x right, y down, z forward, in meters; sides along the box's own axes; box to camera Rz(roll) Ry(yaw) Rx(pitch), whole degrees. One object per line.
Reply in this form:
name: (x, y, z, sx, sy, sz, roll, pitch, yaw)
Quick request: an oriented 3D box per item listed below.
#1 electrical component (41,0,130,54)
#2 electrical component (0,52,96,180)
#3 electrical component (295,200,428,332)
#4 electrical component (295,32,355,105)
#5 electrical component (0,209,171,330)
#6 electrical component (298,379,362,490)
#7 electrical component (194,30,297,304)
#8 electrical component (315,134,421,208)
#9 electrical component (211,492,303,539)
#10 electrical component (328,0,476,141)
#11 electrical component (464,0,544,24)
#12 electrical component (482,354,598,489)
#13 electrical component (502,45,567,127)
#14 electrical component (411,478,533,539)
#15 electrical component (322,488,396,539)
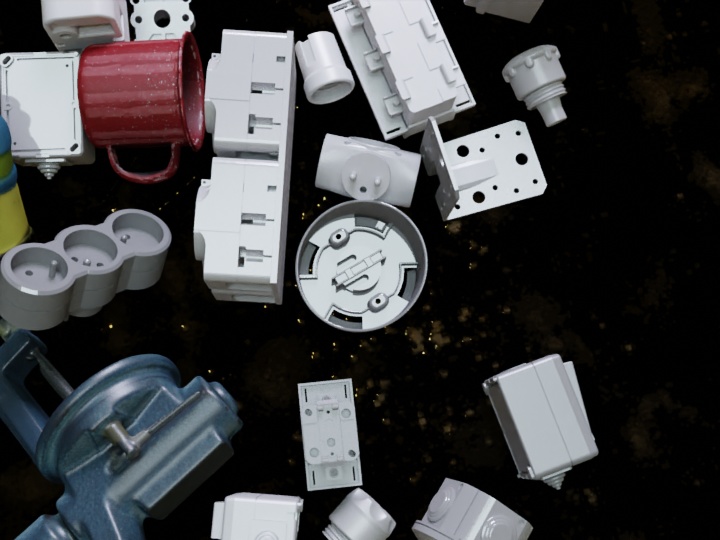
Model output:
electrical component: (-0.214, -0.205, 0.839, 0.054, 0.095, 0.059, -6, 80, -3)
electrical component: (-0.243, -0.118, 0.844, 0.062, 0.061, 0.096, -2, 88, -2)
electrical component: (0.000, 0.000, 0.827, 0.099, 0.064, 0.099, 0, 80, -2)
electrical component: (-0.030, -0.163, 0.868, 0.040, 0.040, 0.046, -17, 75, -5)
electrical component: (-0.208, 0.009, 0.806, 0.052, 0.073, 0.138, 43, 43, 21)
electrical component: (-0.022, 0.122, 0.805, 0.042, 0.064, 0.081, -6, 80, -4)
electrical component: (-0.085, -0.075, 0.816, 0.060, 0.105, 0.186, 3, 80, -1)
electrical component: (0.006, -0.075, 0.834, 0.077, 0.079, 0.044, 13, 103, 0)
electrical component: (-0.075, 0.194, 0.773, 0.061, 0.096, 0.061, 5, 80, -1)
electrical component: (0.034, -0.176, 0.860, 0.079, 0.063, 0.121, -22, 81, -6)
electrical component: (0.125, -0.254, 0.852, 0.057, 0.113, 0.078, 14, 80, -3)
electrical component: (0.141, 0.116, 0.813, 0.061, 0.061, 0.096, -20, 81, -5)
electrical component: (0.147, -0.147, 0.869, 0.048, 0.048, 0.062, -23, 88, -6)
electrical component: (0.083, 0.193, 0.789, 0.080, 0.080, 0.051, 31, 75, 3)
electrical component: (-0.007, 0.198, 0.802, 0.043, 0.043, 0.062, 43, 82, 5)
